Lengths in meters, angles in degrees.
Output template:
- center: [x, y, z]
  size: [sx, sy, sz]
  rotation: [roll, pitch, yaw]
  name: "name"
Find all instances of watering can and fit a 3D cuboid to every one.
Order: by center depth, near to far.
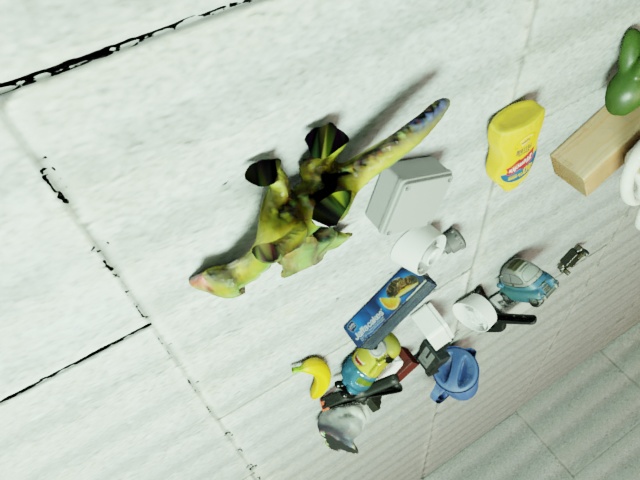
- center: [0.688, -0.149, 1.024]
  size: [0.223, 0.106, 0.343]
  rotation: [-46, 142, 8]
  name: "watering can"

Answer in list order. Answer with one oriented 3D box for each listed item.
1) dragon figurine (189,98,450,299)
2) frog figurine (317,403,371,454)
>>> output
- center: [0.002, -0.036, 0.725]
  size: [0.412, 0.124, 0.238]
  rotation: [-29, 162, -11]
  name: "dragon figurine"
- center: [0.071, 0.450, 1.320]
  size: [0.163, 0.122, 0.135]
  rotation: [-55, -177, -38]
  name: "frog figurine"
